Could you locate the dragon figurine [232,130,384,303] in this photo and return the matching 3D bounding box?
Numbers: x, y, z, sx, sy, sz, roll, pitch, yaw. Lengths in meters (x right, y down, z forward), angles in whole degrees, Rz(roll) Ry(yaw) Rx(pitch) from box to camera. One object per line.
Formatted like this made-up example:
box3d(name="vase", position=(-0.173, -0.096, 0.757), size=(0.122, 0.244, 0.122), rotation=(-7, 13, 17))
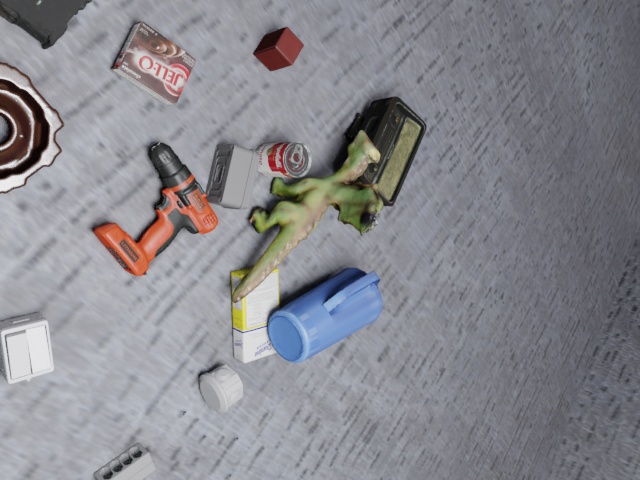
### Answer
box3d(name="dragon figurine", position=(0.003, -0.049, 0.975), size=(0.120, 0.242, 0.419), rotation=(48, 52, -35))
